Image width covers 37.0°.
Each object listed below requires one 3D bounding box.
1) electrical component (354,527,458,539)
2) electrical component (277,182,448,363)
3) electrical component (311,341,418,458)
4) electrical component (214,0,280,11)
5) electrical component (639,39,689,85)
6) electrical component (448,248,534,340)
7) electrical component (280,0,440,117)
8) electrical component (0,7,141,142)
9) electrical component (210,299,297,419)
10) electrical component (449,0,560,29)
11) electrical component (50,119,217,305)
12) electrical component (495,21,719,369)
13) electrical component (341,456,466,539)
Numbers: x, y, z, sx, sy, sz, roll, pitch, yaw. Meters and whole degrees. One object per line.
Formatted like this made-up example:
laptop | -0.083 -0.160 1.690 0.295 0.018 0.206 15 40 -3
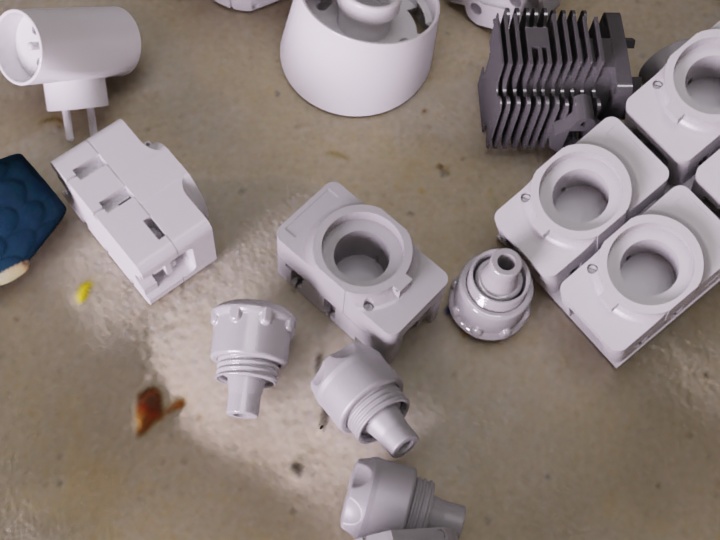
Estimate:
electrical component | 0.018 0.160 0.522 0.080 0.080 0.051 -9 61 -8
electrical component | 0.000 0.000 0.607 0.089 0.055 0.050 41 69 14
electrical component | 0.006 0.072 0.577 0.043 0.043 0.062 -32 59 -17
electrical component | -0.073 -0.214 0.704 0.080 0.051 0.080 1 65 -3
electrical component | 0.229 -0.107 0.677 0.079 0.044 0.077 -19 68 -12
electrical component | 0.077 0.009 0.604 0.048 0.062 0.048 1 65 -3
electrical component | 0.001 -0.154 0.687 0.099 0.064 0.099 6 53 -8
electrical component | -0.173 -0.118 0.648 0.044 0.077 0.079 3 104 35
electrical component | -0.061 0.049 0.588 0.048 0.048 0.062 6 71 -1
electrical component | 0.102 -0.194 0.700 0.078 0.058 0.057 24 59 35
electrical component | -0.126 -0.036 0.619 0.056 0.050 0.089 -36 72 -18
electrical component | 0.180 -0.048 0.606 0.186 0.060 0.105 -41 73 1
electrical component | 0.023 0.123 0.558 0.062 0.043 0.043 15 65 1
